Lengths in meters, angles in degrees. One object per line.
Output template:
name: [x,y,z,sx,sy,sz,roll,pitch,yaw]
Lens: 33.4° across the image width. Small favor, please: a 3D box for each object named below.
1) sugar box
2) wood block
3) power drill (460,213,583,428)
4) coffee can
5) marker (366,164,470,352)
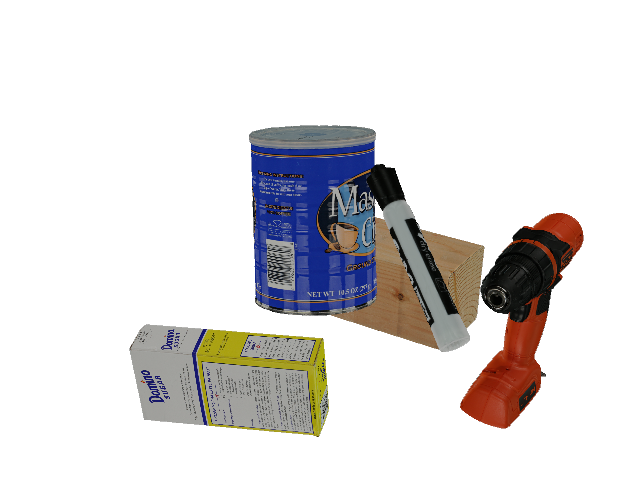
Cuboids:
sugar box: [-0.084,0.130,0.999,0.176,0.093,0.048,5,35,13]
wood block: [0.060,0.035,1.146,0.206,0.091,0.090,16,29,27]
power drill: [0.184,0.080,0.999,0.057,0.188,0.184,24,30,24]
coffee can: [-0.005,-0.020,0.876,0.103,0.140,0.103,-1,12,0]
marker: [0.055,0.007,0.625,0.020,0.121,0.020,-18,-23,-8]
